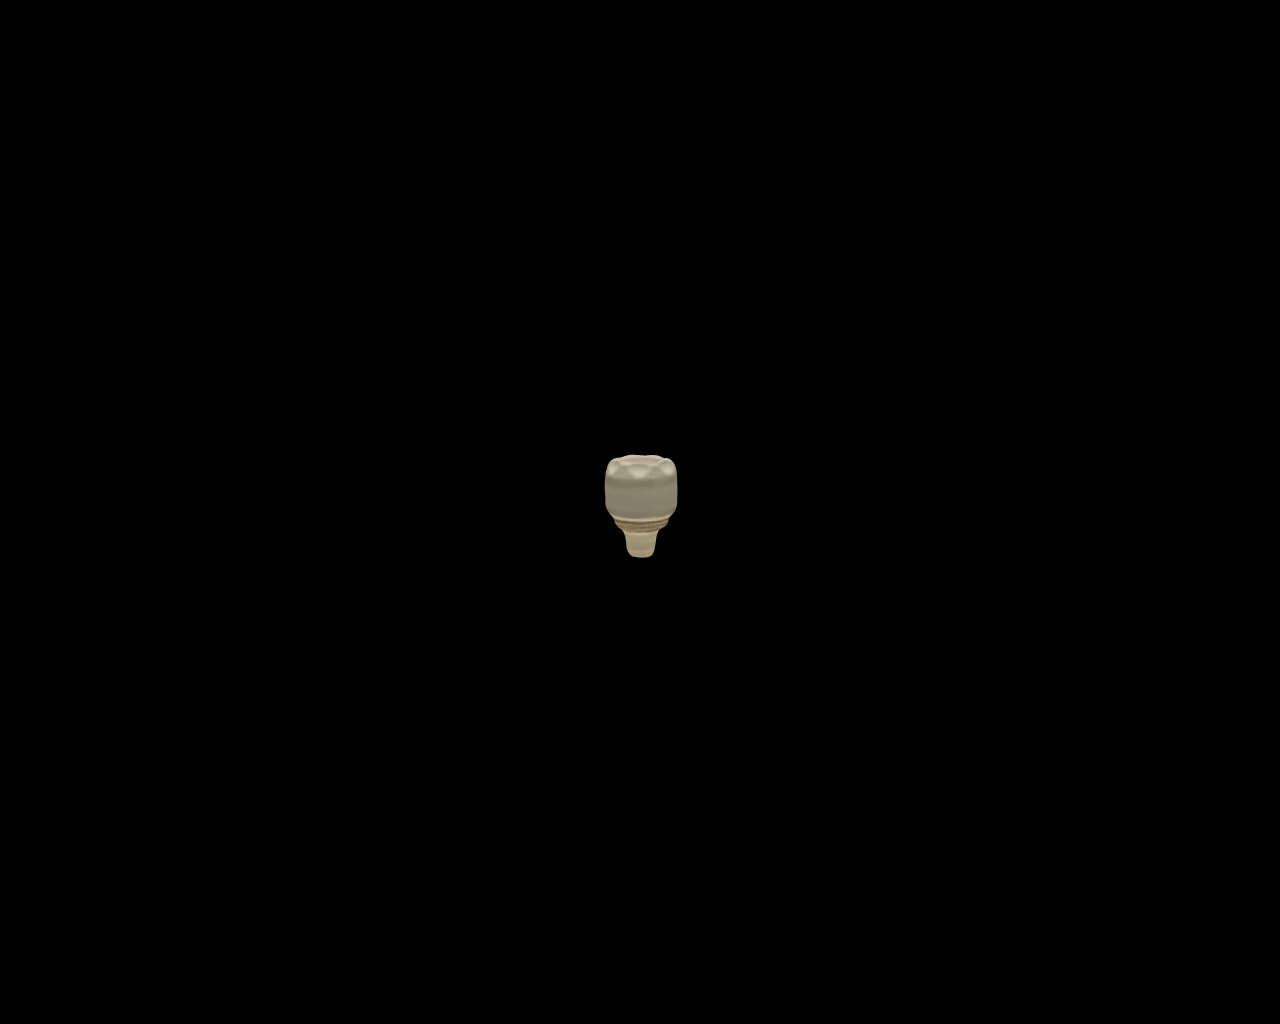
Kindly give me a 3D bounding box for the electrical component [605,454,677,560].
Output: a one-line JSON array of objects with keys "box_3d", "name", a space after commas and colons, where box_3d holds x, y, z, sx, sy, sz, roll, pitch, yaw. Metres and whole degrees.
[{"box_3d": [0.001, -0.003, 0.650, 0.043, 0.062, 0.043, 0, 12, 0], "name": "electrical component"}]
